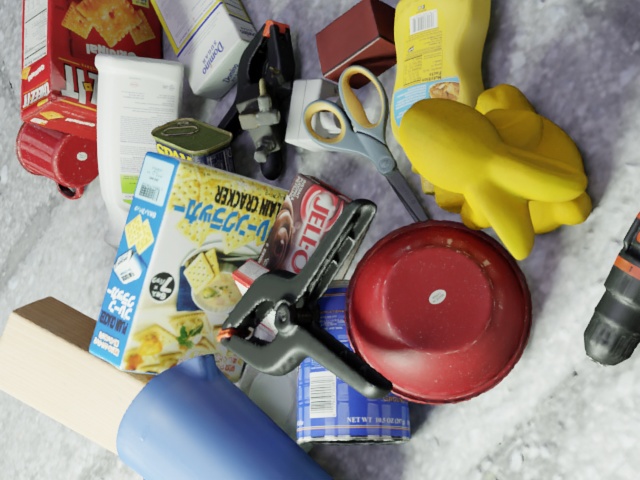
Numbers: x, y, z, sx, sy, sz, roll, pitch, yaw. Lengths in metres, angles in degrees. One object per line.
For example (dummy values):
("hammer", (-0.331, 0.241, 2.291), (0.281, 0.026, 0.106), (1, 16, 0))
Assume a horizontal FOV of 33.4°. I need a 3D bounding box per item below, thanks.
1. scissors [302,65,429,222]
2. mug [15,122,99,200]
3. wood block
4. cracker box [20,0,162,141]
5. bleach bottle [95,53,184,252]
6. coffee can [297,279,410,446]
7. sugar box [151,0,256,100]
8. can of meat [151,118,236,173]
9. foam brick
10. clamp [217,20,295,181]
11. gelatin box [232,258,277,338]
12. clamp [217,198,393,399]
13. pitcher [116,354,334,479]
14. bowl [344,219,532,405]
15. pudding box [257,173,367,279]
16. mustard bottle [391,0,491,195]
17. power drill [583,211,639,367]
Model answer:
("scissors", (0.044, -0.072, 1.025), (0.096, 0.016, 0.202), (-19, 74, 14))
("mug", (-0.330, -0.105, 1.380), (0.082, 0.093, 0.117), (24, 127, 39))
("wood block", (-0.241, 0.152, 1.157), (0.206, 0.090, 0.091), (26, 104, 10))
("cracker box", (-0.273, -0.233, 1.295), (0.072, 0.163, 0.214), (-19, 67, 41))
("bleach bottle", (-0.217, -0.085, 1.233), (0.068, 0.102, 0.251), (-151, 66, -66))
("coffee can", (0.029, 0.114, 0.970), (0.103, 0.102, 0.140), (-12, 72, 41))
("sugar box", (-0.136, -0.257, 1.253), (0.093, 0.048, 0.176), (-44, 57, 28))
("can of meat", (-0.135, -0.080, 1.179), (0.102, 0.057, 0.084), (24, 132, 44))
("foam brick", (0.043, -0.196, 1.066), (0.078, 0.052, 0.051), (-30, 61, 34))
("clamp", (-0.074, -0.155, 1.176), (0.120, 0.039, 0.171), (11, 91, 39))
("gelatin box", (-0.042, 0.068, 1.063), (0.030, 0.089, 0.073), (-41, 42, -19))
("clamp", (-0.015, 0.075, 0.920), (0.210, 0.036, 0.164), (-28, 62, 43))
("pitcher", (-0.075, 0.238, 1.014), (0.145, 0.149, 0.243), (-42, 55, -19))
("bowl", (0.099, 0.055, 0.894), (0.162, 0.055, 0.162), (-1, 76, 6))
("pudding box", (-0.007, 0.001, 1.075), (0.090, 0.039, 0.113), (33, 104, 42))
("mustard bottle", (0.109, -0.136, 0.984), (0.096, 0.058, 0.191), (-6, 76, 45))
("power drill", (0.295, 0.044, 0.767), (0.188, 0.057, 0.184), (36, 105, 42))
